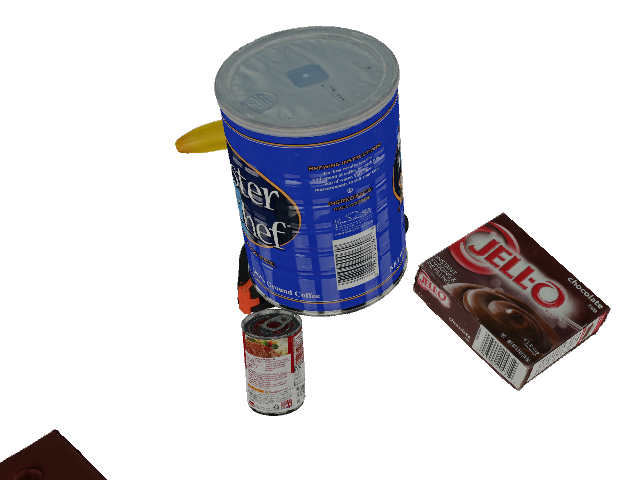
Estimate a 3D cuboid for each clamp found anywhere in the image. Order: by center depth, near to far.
[{"bbox_3d":[-0.020,-0.002,0.927,0.171,0.039,0.120,-32,46,-33],"label":"clamp"}]

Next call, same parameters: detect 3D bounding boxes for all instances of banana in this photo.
[{"bbox_3d":[-0.072,-0.121,1.268,0.198,0.037,0.069,8,40,16],"label":"banana"}]

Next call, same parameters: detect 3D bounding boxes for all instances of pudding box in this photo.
[{"bbox_3d":[0.138,0.042,0.778,0.089,0.114,0.039,-30,-27,-28],"label":"pudding box"}]

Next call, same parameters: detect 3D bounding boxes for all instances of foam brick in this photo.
[{"bbox_3d":[-0.117,0.136,0.486,0.052,0.051,0.078,-31,43,-30],"label":"foam brick"}]

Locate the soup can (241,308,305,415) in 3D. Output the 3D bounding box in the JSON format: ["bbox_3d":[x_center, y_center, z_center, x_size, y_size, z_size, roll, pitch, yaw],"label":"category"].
[{"bbox_3d":[-0.052,0.137,1.202,0.068,0.102,0.068,-2,24,1],"label":"soup can"}]

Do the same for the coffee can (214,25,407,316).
[{"bbox_3d":[-0.002,-0.040,0.632,0.103,0.140,0.103,-4,41,3],"label":"coffee can"}]
